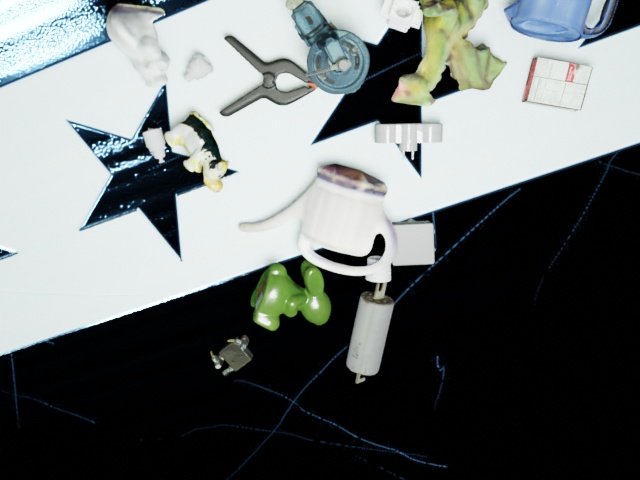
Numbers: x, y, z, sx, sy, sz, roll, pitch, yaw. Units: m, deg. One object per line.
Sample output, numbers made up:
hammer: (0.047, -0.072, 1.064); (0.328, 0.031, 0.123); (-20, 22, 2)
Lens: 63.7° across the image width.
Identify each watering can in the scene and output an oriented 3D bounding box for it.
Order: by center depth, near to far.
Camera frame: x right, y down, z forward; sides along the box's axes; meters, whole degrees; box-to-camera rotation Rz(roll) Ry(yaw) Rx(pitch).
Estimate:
watering can: (0.003, -0.055, 1.086); (0.348, 0.105, 0.222); (18, 102, 11)

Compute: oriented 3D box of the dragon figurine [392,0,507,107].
dragon figurine: (0.287, -0.405, 0.989); (0.413, 0.123, 0.238); (-39, 123, -11)

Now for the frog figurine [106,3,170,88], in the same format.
frog figurine: (-0.368, -0.393, 1.047); (0.138, 0.124, 0.157); (23, 116, 34)
